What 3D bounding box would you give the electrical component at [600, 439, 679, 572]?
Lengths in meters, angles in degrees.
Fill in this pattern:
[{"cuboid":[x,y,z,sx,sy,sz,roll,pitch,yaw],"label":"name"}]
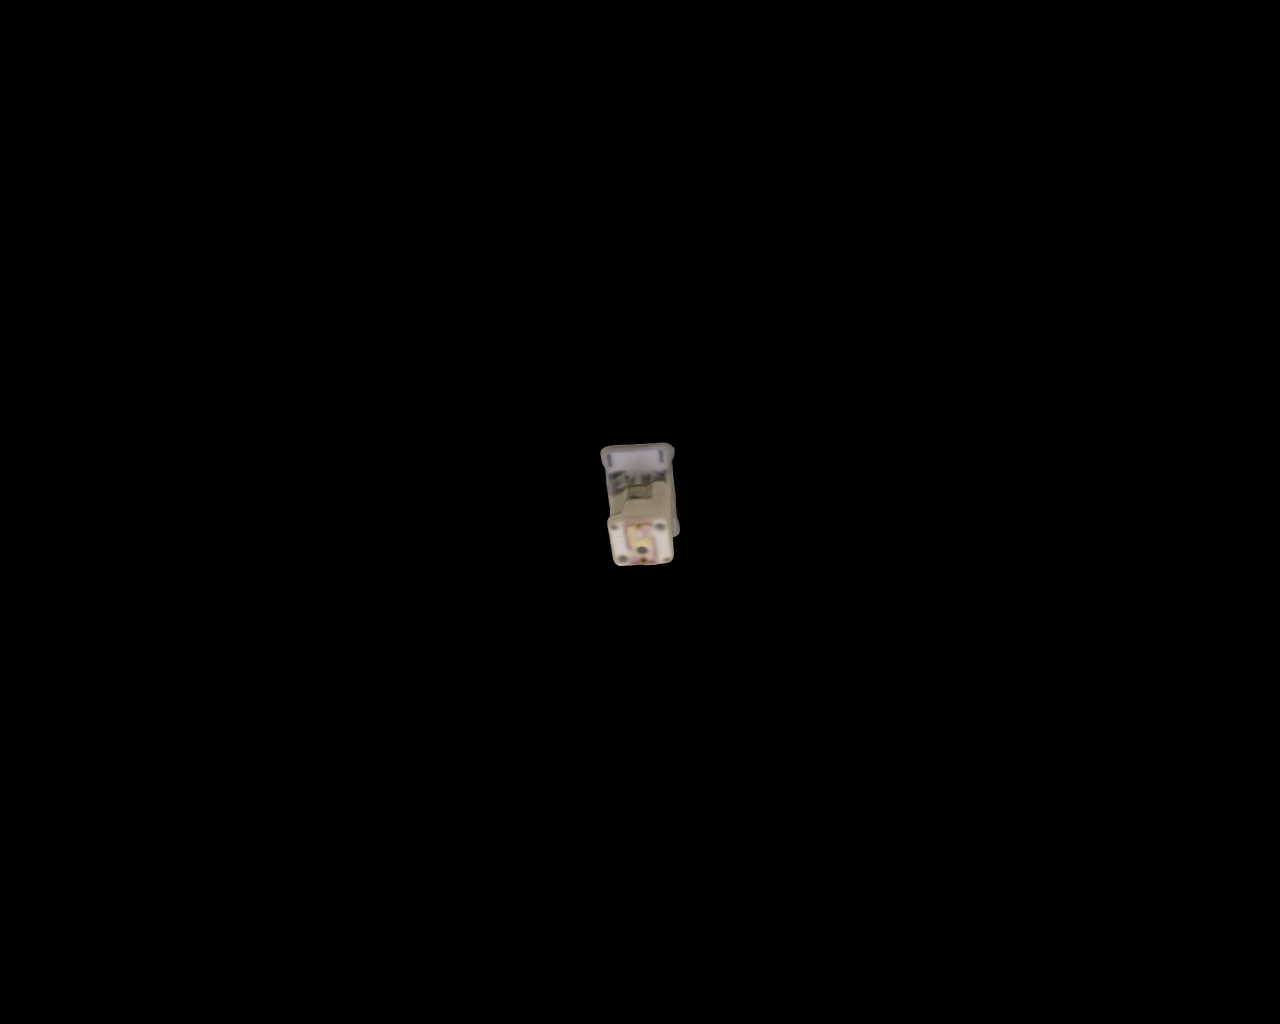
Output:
[{"cuboid":[0.001,-0.003,0.650,0.042,0.064,0.080,-4,-43,4],"label":"electrical component"}]
